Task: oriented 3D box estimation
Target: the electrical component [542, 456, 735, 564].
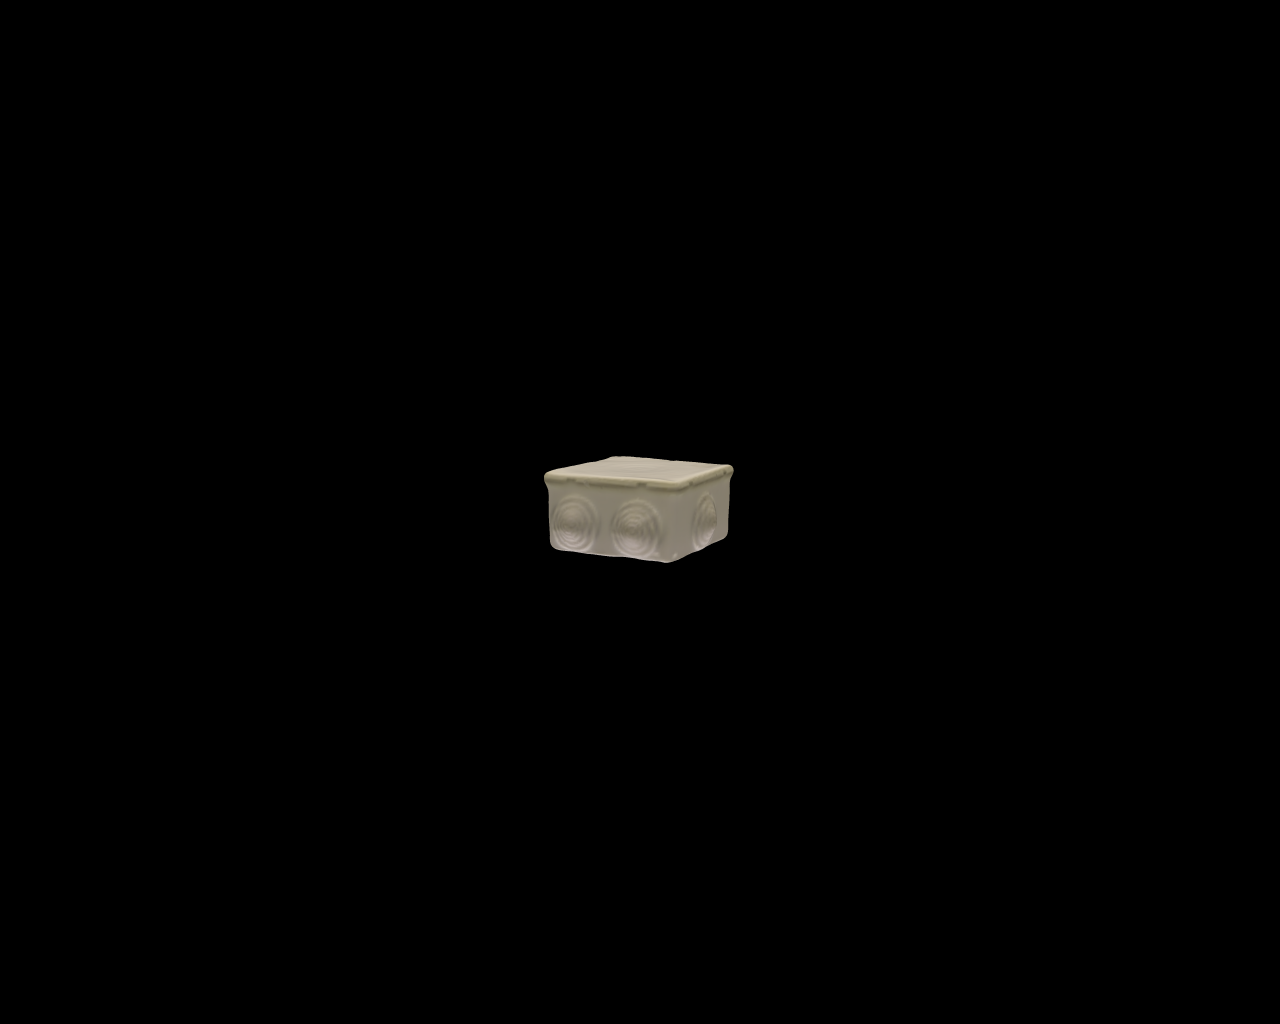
[{"bbox_3d":[0.001,-0.003,0.650,0.100,0.048,0.100,6,12,28],"label":"electrical component"}]
